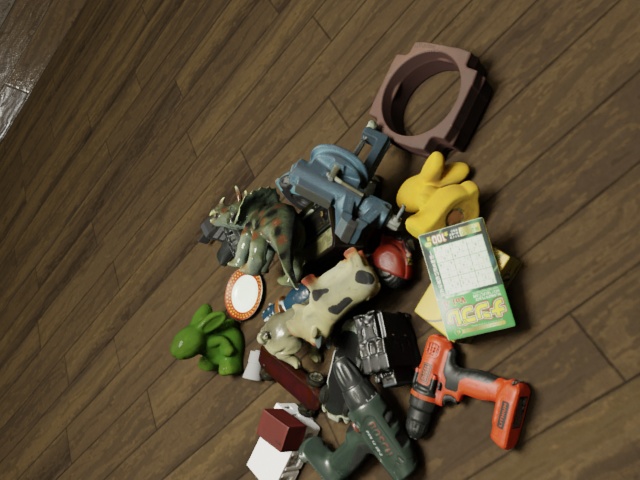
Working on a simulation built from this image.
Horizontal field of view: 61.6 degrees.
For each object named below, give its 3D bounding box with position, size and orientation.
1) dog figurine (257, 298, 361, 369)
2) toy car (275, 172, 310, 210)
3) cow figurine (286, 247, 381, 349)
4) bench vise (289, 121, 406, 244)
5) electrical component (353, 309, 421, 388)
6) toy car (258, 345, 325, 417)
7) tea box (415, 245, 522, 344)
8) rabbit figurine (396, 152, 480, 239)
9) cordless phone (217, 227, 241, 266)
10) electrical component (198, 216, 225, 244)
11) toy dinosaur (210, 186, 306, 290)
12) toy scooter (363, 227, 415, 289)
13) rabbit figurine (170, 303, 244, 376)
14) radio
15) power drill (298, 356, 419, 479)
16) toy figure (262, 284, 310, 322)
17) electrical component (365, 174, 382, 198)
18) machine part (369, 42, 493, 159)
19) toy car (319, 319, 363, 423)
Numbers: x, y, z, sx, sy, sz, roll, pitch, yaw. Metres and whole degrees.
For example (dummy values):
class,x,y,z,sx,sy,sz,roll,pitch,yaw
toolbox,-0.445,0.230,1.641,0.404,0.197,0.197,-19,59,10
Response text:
class,x,y,z,sx,sy,sz,roll,pitch,yaw
dog figurine,-0.018,0.145,1.068,0.121,0.172,0.190,46,116,27
toy car,-0.010,-0.121,1.181,0.162,0.109,0.103,16,71,34
cow figurine,0.023,0.115,0.990,0.195,0.085,0.127,-35,67,8
bench vise,0.072,-0.120,0.982,0.224,0.128,0.240,22,62,14
electrical component,0.124,0.195,0.962,0.058,0.115,0.134,-27,65,36
toy car,-0.060,0.287,1.137,0.202,0.053,0.089,28,115,42
tea box,0.252,0.081,0.917,0.098,0.068,0.169,36,103,40
rabbit figurine,0.201,-0.077,0.979,0.173,0.122,0.162,40,112,60
cordless phone,-0.203,0.022,1.333,0.184,0.088,0.147,-52,51,32
electrical component,-0.269,-0.025,1.391,0.119,0.074,0.048,-47,51,16
toy dinosaur,-0.097,-0.017,1.096,0.405,0.131,0.192,13,90,58
toy scooter,0.122,0.008,1.047,0.184,0.075,0.135,29,98,46
rabbit figurine,-0.259,0.235,1.244,0.121,0.170,0.159,15,88,42
radio,-0.002,-0.003,1.108,0.229,0.073,0.131,-36,53,52
power drill,0.053,0.346,0.972,0.232,0.086,0.207,49,114,12
toy figure,-0.066,0.144,1.178,0.154,0.064,0.058,-35,88,32
electrical component,0.094,-0.098,1.119,0.078,0.045,0.102,27,96,40
machine part,0.212,-0.266,1.040,0.202,0.087,0.201,31,98,43
toy car,0.053,0.254,1.041,0.074,0.056,0.201,16,95,36
